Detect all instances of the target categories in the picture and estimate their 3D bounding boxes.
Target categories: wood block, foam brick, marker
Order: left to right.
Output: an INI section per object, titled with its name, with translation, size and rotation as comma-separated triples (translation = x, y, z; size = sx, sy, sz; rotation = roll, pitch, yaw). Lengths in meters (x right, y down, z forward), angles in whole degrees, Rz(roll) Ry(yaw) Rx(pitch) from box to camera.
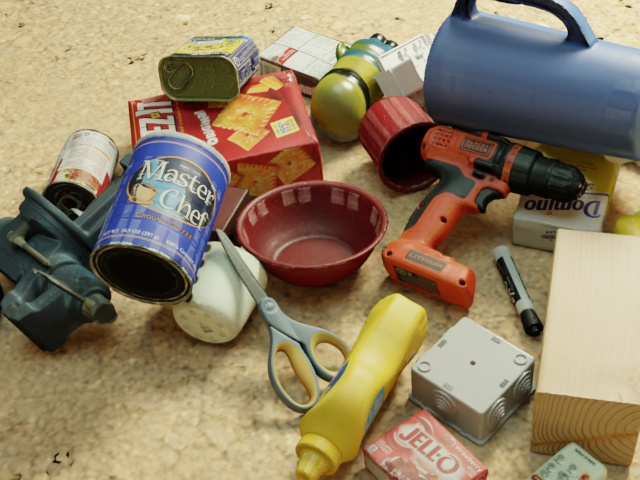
[foam brick]
translation = -0.113, -0.017, 1.181
size = 0.051, 0.053, 0.078
rotation = 10, 46, 17
[marker]
translation = 0.202, 0.052, 1.092
size = 0.020, 0.020, 0.121
rotation = -10, 43, -4
[wood block]
translation = 0.253, 0.094, 0.989
size = 0.091, 0.090, 0.206
rotation = 6, 45, 13

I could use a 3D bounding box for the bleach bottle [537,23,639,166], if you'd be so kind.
[bleach bottle]
translation = 0.289, -0.156, 1.208
size = 0.102, 0.068, 0.251
rotation = -23, 45, -14

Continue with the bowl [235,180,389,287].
[bowl]
translation = -0.007, 0.001, 1.139
size = 0.162, 0.055, 0.162
rotation = -3, 36, 2

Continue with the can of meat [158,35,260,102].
[can of meat]
translation = -0.131, -0.209, 1.285
size = 0.102, 0.057, 0.083
rotation = 3, 31, 19

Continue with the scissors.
[scissors]
translation = -0.031, 0.070, 1.046
size = 0.096, 0.016, 0.202
rotation = -10, 68, -23

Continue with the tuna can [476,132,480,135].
[tuna can]
translation = 0.178, -0.162, 1.276
size = 0.034, 0.086, 0.086
rotation = -7, 43, 1

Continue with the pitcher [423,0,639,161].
[pitcher]
translation = 0.239, -0.169, 1.110
size = 0.243, 0.149, 0.145
rotation = 18, 84, 32

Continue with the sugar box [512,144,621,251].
[sugar box]
translation = 0.278, -0.060, 1.184
size = 0.093, 0.048, 0.176
rotation = 10, 44, 18

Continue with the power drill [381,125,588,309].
[power drill]
translation = 0.163, -0.025, 1.113
size = 0.185, 0.057, 0.187
rotation = 19, 66, 28

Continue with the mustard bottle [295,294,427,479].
[mustard bottle]
translation = 0.031, 0.141, 0.961
size = 0.058, 0.096, 0.191
rotation = 31, 52, 6

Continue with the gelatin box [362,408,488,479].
[gelatin box]
translation = 0.092, 0.199, 0.939
size = 0.073, 0.030, 0.089
rotation = -28, 47, -21

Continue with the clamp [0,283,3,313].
[clamp]
translation = -0.407, 0.050, 1.155
size = 0.120, 0.039, 0.172
rotation = -27, 46, -21

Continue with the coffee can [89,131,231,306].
[coffee can]
translation = -0.155, -0.022, 1.049
size = 0.103, 0.103, 0.140
rotation = 6, 55, 13

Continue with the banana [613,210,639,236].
[banana]
translation = 0.349, 0.029, 1.085
size = 0.069, 0.037, 0.198
rotation = -15, 44, -7

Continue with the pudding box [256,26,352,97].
[pudding box]
translation = -0.016, -0.236, 1.415
size = 0.114, 0.039, 0.089
rotation = 26, 51, 28

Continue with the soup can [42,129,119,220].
[soup can]
translation = -0.280, -0.074, 1.252
size = 0.068, 0.068, 0.102
rotation = 0, 43, 7

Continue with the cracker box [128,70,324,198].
[cracker box]
translation = -0.116, -0.120, 1.278
size = 0.213, 0.072, 0.164
rotation = -11, 42, -4

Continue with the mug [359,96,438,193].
[mug]
translation = 0.106, -0.115, 1.239
size = 0.117, 0.093, 0.081
rotation = -3, 35, -22
